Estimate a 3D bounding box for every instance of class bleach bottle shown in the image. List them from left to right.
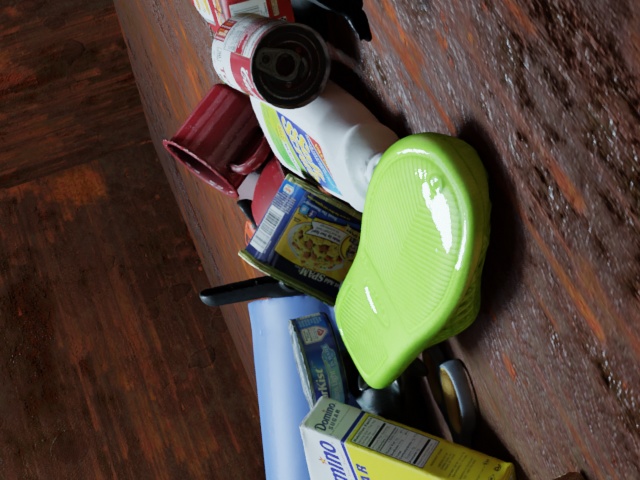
[{"bbox_3d":[0.013,-0.084,0.873,0.102,0.068,0.251,67,170,-20],"label":"bleach bottle"}]

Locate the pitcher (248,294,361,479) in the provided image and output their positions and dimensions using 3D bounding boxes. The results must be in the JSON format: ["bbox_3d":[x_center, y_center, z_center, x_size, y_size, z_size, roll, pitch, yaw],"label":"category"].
[{"bbox_3d":[-0.004,0.174,1.054,0.149,0.145,0.243,24,-117,-74],"label":"pitcher"}]

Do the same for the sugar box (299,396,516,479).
[{"bbox_3d":[0.071,0.195,0.864,0.176,0.048,0.093,13,133,28],"label":"sugar box"}]

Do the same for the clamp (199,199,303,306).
[{"bbox_3d":[-0.041,0.043,1.134,0.171,0.120,0.039,29,-165,-16],"label":"clamp"}]

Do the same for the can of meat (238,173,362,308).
[{"bbox_3d":[-0.006,0.001,0.933,0.102,0.084,0.057,28,-176,-27],"label":"can of meat"}]

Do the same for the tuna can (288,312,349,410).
[{"bbox_3d":[-0.001,0.107,0.934,0.086,0.033,0.086,166,90,-83],"label":"tuna can"}]

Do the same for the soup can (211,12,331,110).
[{"bbox_3d":[-0.043,-0.149,0.873,0.102,0.068,0.068,34,143,61],"label":"soup can"}]

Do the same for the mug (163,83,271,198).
[{"bbox_3d":[-0.089,-0.098,1.054,0.117,0.081,0.093,24,165,51],"label":"mug"}]

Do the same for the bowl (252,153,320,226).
[{"bbox_3d":[-0.020,-0.012,1.051,0.162,0.055,0.162,55,-169,-16],"label":"bowl"}]

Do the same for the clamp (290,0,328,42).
[{"bbox_3d":[-0.015,-0.207,0.814,0.164,0.036,0.210,51,170,-26],"label":"clamp"}]

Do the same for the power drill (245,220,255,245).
[{"bbox_3d":[-0.039,0.071,1.269,0.184,0.057,0.188,110,143,-71],"label":"power drill"}]

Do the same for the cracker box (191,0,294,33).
[{"bbox_3d":[-0.093,-0.290,1.029,0.214,0.072,0.164,-123,18,-57],"label":"cracker box"}]

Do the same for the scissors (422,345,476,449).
[{"bbox_3d":[0.118,0.171,0.929,0.096,0.016,0.202,-119,15,-51],"label":"scissors"}]

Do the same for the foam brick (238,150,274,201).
[{"bbox_3d":[-0.048,-0.076,1.132,0.051,0.078,0.053,9,125,35],"label":"foam brick"}]

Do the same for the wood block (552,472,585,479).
[{"bbox_3d":[0.143,0.248,0.732,0.206,0.090,0.090,86,162,-58],"label":"wood block"}]
